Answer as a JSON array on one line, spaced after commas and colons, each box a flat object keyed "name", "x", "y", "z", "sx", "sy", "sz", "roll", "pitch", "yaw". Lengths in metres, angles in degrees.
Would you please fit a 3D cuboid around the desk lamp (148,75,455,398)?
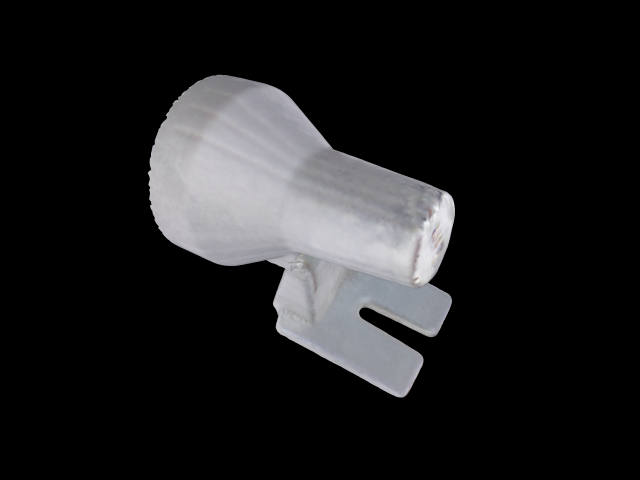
[{"name": "desk lamp", "x": 0.004, "y": 0.001, "z": 0.400, "sx": 0.203, "sy": 0.213, "sz": 0.118, "roll": 26, "pitch": 70, "yaw": 11}]
